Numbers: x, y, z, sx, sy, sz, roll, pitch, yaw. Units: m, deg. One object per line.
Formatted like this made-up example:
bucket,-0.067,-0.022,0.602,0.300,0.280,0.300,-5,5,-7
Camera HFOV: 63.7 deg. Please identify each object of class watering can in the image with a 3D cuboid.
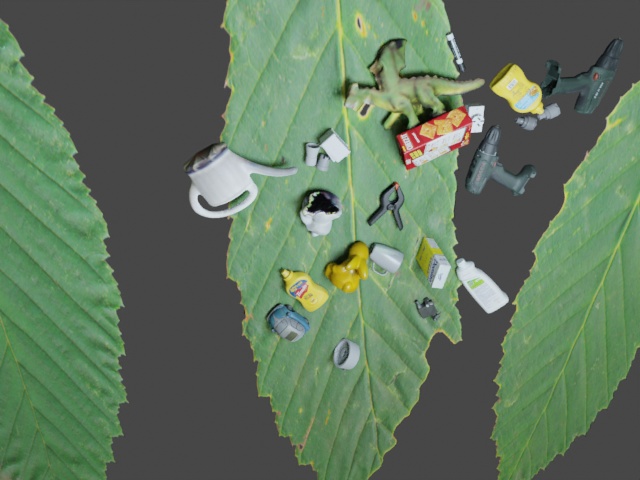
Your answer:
watering can,-0.261,-0.202,1.563,0.346,0.106,0.221,-29,117,10

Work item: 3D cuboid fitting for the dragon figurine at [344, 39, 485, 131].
dragon figurine,0.259,-0.464,1.499,0.410,0.124,0.240,-29,109,-1

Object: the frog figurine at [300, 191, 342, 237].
frog figurine,0.005,-0.084,1.677,0.137,0.125,0.156,-19,155,-5
